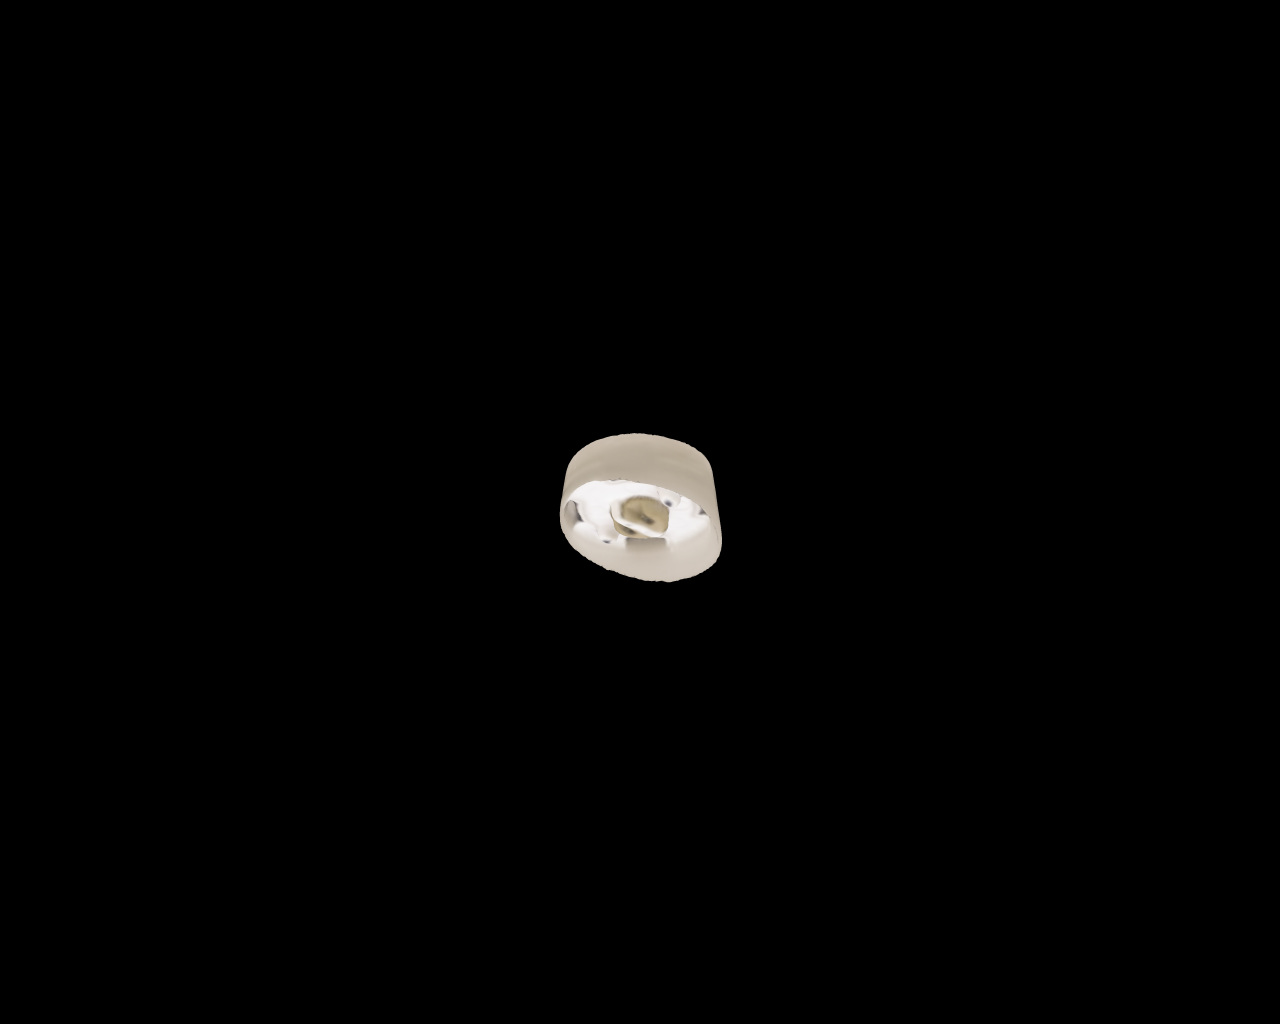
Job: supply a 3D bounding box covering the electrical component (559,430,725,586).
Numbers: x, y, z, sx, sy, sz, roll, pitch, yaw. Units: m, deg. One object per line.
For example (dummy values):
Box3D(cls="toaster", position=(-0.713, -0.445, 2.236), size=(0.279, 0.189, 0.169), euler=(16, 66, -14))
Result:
Box3D(cls="electrical component", position=(0.001, -0.003, 0.650), size=(0.099, 0.064, 0.099), euler=(0, -30, 0))
